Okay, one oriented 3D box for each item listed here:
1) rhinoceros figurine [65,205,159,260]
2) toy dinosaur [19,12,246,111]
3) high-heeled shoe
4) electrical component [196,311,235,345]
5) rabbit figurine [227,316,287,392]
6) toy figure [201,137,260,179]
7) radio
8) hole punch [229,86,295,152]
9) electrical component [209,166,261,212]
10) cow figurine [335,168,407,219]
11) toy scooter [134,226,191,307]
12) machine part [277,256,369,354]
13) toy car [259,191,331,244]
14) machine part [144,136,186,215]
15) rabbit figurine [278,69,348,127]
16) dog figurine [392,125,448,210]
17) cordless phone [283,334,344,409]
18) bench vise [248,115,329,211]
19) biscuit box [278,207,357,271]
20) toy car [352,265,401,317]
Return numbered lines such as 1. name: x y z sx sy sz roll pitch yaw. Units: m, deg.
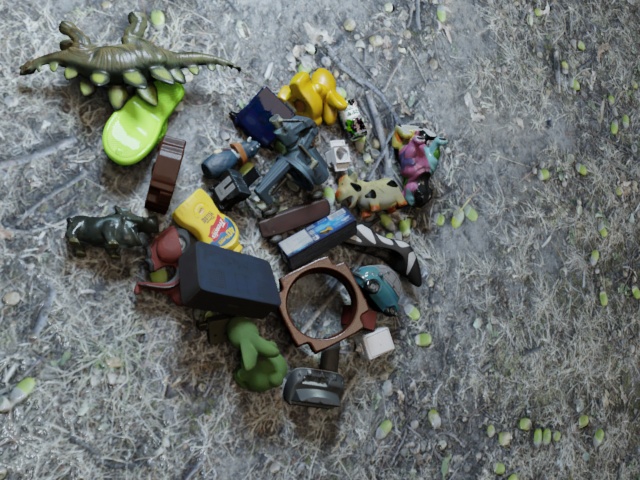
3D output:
1. rhinoceros figurine: -0.445 -0.020 1.155 0.190 0.073 0.112 -3 58 -7
2. toy dinosaur: -0.409 -0.392 1.191 0.471 0.105 0.198 -14 73 -17
3. high-heeled shoe: 0.163 0.049 1.420 0.145 0.086 0.248 -35 89 -27
4. electrical component: -0.234 0.196 1.248 0.102 0.045 0.078 -14 117 -22
5. rabbit figurine: -0.156 0.255 1.209 0.121 0.159 0.170 -33 103 -14
6. toy figure: -0.214 -0.201 1.302 0.154 0.064 0.058 -35 59 -28
7. radio: -0.200 0.092 1.197 0.229 0.073 0.131 20 42 -45
8. hole punch: -0.137 -0.304 1.336 0.142 0.092 0.116 42 73 -17
9. electrical component: -0.196 -0.127 1.260 0.047 0.119 0.075 7 53 -60
10. cow figurine: 0.125 -0.125 1.423 0.195 0.085 0.127 -10 73 -32
11. toy scooter: -0.351 0.063 1.198 0.135 0.075 0.183 -8 91 -23
12. machine part: 0.000 0.157 1.305 0.201 0.087 0.201 -26 81 -10
13. toy car: -0.064 -0.058 1.352 0.202 0.053 0.089 -22 112 -23
14. machine part: -0.342 -0.142 1.179 0.056 0.179 0.179 15 77 -19
15. rabbit figurine: -0.005 -0.379 1.392 0.162 0.122 0.173 38 50 -7
16. dog figurine: 0.256 -0.192 1.492 0.108 0.192 0.219 -1 118 -27
17. cordless phone: -0.008 0.316 1.322 0.146 0.089 0.184 14 66 -21
18. bench vise: -0.083 -0.178 1.302 0.240 0.129 0.223 -50 140 -12
19. biscuit box: -0.003 -0.004 1.340 0.203 0.062 0.059 -29 52 -16
20. toy car: 0.158 0.119 1.391 0.103 0.109 0.161 -46 106 -12
